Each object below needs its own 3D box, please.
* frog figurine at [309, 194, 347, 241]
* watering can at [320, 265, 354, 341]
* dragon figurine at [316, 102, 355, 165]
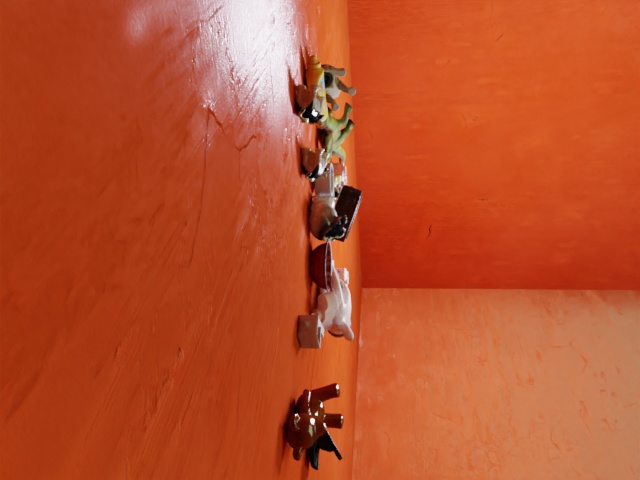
[{"bbox_3d":[0.005,-0.080,1.592,0.162,0.123,0.135,53,-3,30],"label":"frog figurine"},{"bbox_3d":[0.058,0.241,1.700,0.356,0.104,0.219,-103,-172,-48],"label":"watering can"},{"bbox_3d":[0.034,-0.340,1.848,0.401,0.122,0.248,76,32,-52],"label":"dragon figurine"}]
